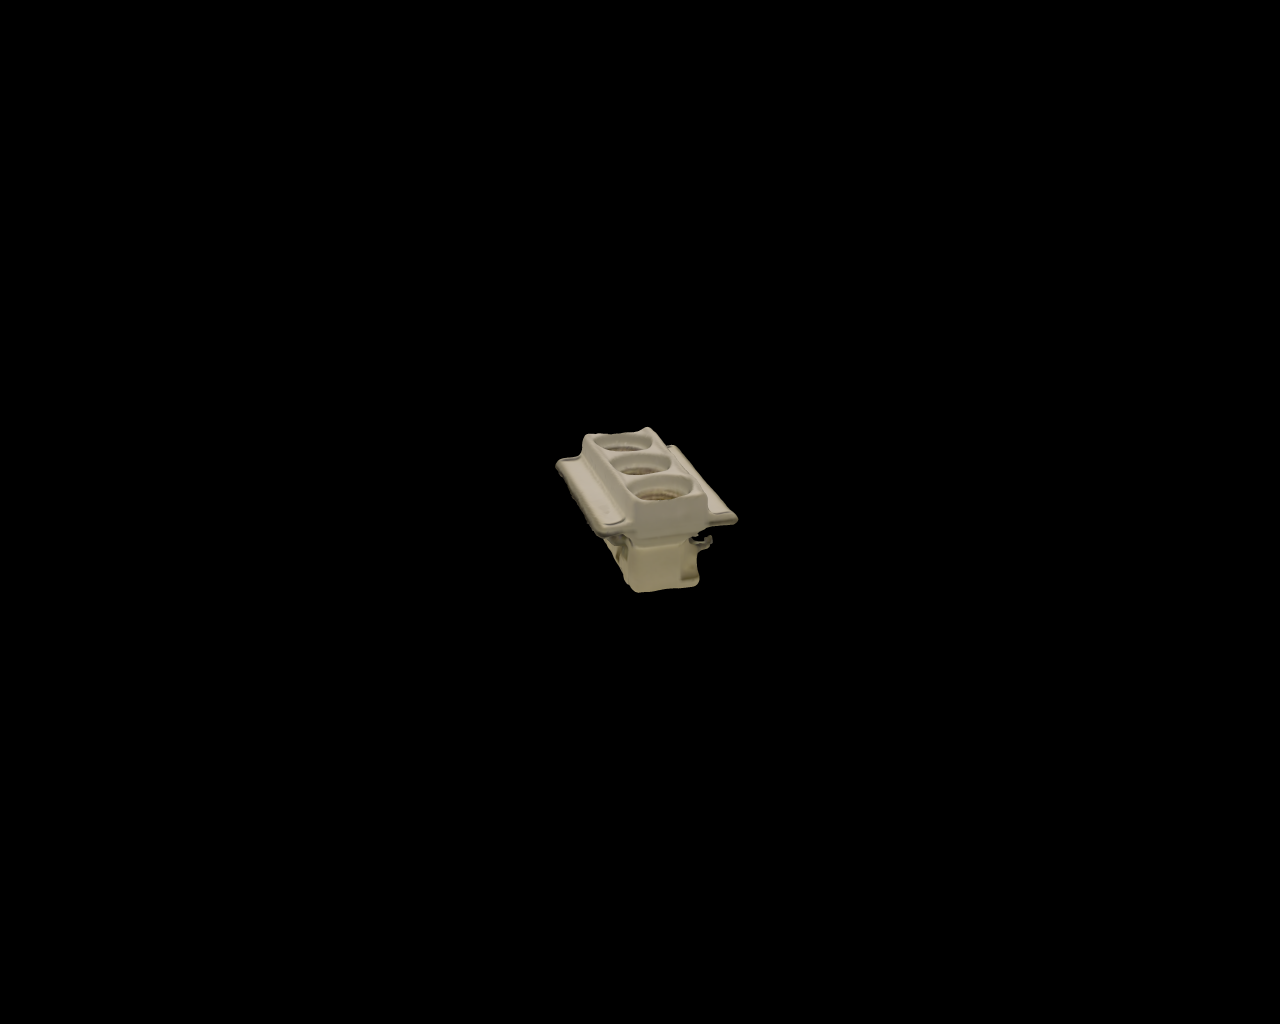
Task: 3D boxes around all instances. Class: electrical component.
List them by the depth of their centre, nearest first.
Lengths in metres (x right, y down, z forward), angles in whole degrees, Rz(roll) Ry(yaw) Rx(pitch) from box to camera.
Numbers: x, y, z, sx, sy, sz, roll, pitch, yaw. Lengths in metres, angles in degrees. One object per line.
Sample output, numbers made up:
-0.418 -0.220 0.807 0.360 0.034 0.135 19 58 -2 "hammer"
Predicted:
0.001 -0.003 0.650 0.079 0.063 0.121 -6 23 -14 "electrical component"
